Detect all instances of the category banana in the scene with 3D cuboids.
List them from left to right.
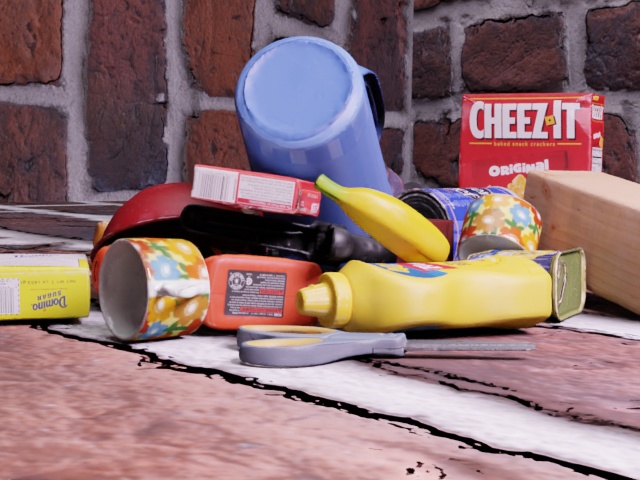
[{"bbox_3d":[0.068,-0.008,0.855,0.070,0.037,0.197,46,8,32],"label":"banana"}]

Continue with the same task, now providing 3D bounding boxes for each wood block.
[{"bbox_3d":[0.278,-0.001,0.977,0.090,0.090,0.206,-1,15,-23],"label":"wood block"}]

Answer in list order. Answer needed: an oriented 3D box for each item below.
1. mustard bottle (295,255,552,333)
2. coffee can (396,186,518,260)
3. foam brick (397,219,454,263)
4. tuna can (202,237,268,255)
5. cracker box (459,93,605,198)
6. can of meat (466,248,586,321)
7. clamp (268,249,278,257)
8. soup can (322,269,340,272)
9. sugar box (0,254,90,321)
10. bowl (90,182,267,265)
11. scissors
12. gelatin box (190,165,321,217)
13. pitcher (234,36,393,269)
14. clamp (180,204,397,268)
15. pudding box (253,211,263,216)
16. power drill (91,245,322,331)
[{"bbox_3d":[0.072,0.043,0.805,0.191,0.058,0.096,-2,4,-25],"label":"mustard bottle"},{"bbox_3d":[0.153,-0.007,1.184,0.140,0.103,0.103,-3,6,-42],"label":"coffee can"},{"bbox_3d":[0.092,0.018,1.014,0.051,0.078,0.052,3,3,37],"label":"foam brick"},{"bbox_3d":[-0.097,0.002,1.089,0.086,0.034,0.086,-4,11,1],"label":"tuna can"},{"bbox_3d":[0.254,-0.071,1.298,0.164,0.214,0.072,3,5,26],"label":"cracker box"},{"bbox_3d":[0.177,0.036,0.923,0.084,0.057,0.102,1,3,27],"label":"can of meat"},{"bbox_3d":[-0.065,0.026,1.143,0.120,0.039,0.171,6,7,14],"label":"clamp"},{"bbox_3d":[0.045,0.013,1.119,0.068,0.068,0.102,-1,5,-24],"label":"soup can"},{"bbox_3d":[-0.243,0.038,0.905,0.093,0.048,0.176,0,1,-12],"label":"sugar box"},{"bbox_3d":[-0.131,-0.008,0.990,0.162,0.055,0.162,-6,-25,-3],"label":"bowl"},{"bbox_3d":[0.035,0.072,0.699,0.202,0.016,0.096,2,6,18],"label":"scissors"},{"bbox_3d":[-0.050,-0.038,0.851,0.089,0.030,0.073,9,1,13],"label":"gelatin box"},{"bbox_3d":[0.001,-0.085,0.973,0.145,0.149,0.243,-14,-24,0],"label":"pitcher"},{"bbox_3d":[-0.006,0.001,0.904,0.165,0.036,0.209,11,0,29],"label":"clamp"},{"bbox_3d":[-0.022,-0.006,1.307,0.090,0.039,0.113,44,29,26],"label":"pudding box"},{"bbox_3d":[-0.076,0.037,0.884,0.184,0.057,0.188,2,1,-31],"label":"power drill"}]
